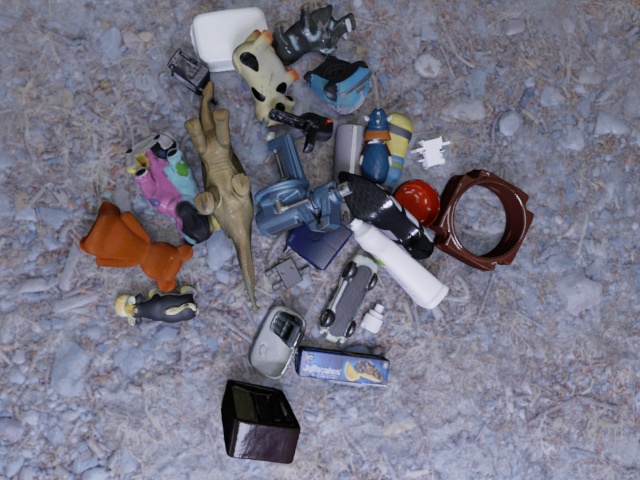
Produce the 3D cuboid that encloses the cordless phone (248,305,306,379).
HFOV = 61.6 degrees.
[{"bbox_3d":[-0.075,0.219,1.093,0.089,0.184,0.146,27,85,-14],"label":"cordless phone"}]

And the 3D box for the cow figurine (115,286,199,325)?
[{"bbox_3d":[-0.333,0.139,1.090,0.167,0.098,0.068,-4,98,-10],"label":"cow figurine"}]

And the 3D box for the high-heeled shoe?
[{"bbox_3d":[0.146,-0.057,1.136,0.086,0.145,0.249,-43,79,21],"label":"high-heeled shoe"}]

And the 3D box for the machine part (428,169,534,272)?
[{"bbox_3d":[0.366,-0.044,1.221,0.201,0.087,0.201,28,86,-8],"label":"machine part"}]

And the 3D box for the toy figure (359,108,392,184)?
[{"bbox_3d":[0.116,-0.195,1.118,0.064,0.058,0.154,2,92,-24],"label":"toy figure"}]

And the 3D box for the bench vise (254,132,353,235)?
[{"bbox_3d":[-0.051,-0.121,1.106,0.224,0.129,0.240,-24,78,33],"label":"bench vise"}]

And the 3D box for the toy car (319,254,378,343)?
[{"bbox_3d":[0.063,0.130,1.183,0.073,0.056,0.201,26,87,-16],"label":"toy car"}]

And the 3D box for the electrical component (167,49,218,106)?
[{"bbox_3d":[-0.254,-0.334,1.113,0.119,0.075,0.047,33,85,-5],"label":"electrical component"}]

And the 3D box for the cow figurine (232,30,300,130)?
[{"bbox_3d":[-0.111,-0.317,1.109,0.127,0.086,0.194,-41,128,-5],"label":"cow figurine"}]

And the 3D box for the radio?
[{"bbox_3d":[-0.122,0.353,1.063,0.131,0.230,0.073,14,92,-13],"label":"radio"}]

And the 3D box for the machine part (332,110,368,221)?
[{"bbox_3d":[0.067,-0.162,1.170,0.079,0.079,0.243,6,89,-10],"label":"machine part"}]

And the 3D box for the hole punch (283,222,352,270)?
[{"bbox_3d":[-0.002,-0.003,1.155,0.116,0.092,0.142,38,87,-5],"label":"hole punch"}]

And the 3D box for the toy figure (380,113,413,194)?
[{"bbox_3d":[0.153,-0.190,1.184,0.089,0.082,0.180,7,88,-6],"label":"toy figure"}]

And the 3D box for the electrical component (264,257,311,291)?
[{"bbox_3d":[-0.070,0.070,1.175,0.094,0.021,0.063,-27,94,-8],"label":"electrical component"}]

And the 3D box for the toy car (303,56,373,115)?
[{"bbox_3d":[0.043,-0.321,1.147,0.109,0.162,0.102,-41,134,-16],"label":"toy car"}]

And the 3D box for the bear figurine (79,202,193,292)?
[{"bbox_3d":[-0.369,0.015,1.089,0.195,0.132,0.120,27,87,-27],"label":"bear figurine"}]

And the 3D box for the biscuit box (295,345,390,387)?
[{"bbox_3d":[0.048,0.275,1.176,0.203,0.063,0.059,9,88,-11],"label":"biscuit box"}]

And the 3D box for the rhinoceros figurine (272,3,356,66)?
[{"bbox_3d":[-0.014,-0.444,1.157,0.190,0.073,0.112,-29,94,-8],"label":"rhinoceros figurine"}]

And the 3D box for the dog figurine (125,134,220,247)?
[{"bbox_3d":[-0.292,-0.089,1.100,0.108,0.192,0.219,-34,130,-11],"label":"dog figurine"}]

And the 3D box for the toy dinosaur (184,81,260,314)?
[{"bbox_3d":[-0.178,-0.086,1.060,0.105,0.198,0.471,-10,82,-1],"label":"toy dinosaur"}]
